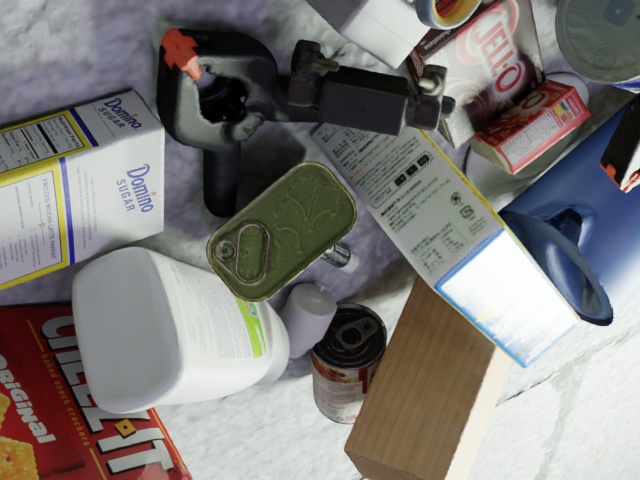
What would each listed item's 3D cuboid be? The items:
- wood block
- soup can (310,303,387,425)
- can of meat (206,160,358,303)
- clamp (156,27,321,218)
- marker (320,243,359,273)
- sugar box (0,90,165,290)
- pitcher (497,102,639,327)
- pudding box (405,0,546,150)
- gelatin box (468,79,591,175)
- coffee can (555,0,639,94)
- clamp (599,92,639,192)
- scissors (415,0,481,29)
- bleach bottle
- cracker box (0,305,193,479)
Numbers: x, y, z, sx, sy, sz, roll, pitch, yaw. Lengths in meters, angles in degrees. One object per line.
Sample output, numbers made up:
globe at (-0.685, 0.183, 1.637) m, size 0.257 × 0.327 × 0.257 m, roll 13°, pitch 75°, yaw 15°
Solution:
wood block at (0.107, 0.113, 0.917) m, size 0.206 × 0.090 × 0.090 m, roll -65°, pitch 156°, yaw -20°
soup can at (0.025, 0.112, 0.950) m, size 0.068 × 0.068 × 0.102 m, roll -26°, pitch 146°, yaw -17°
can of meat at (-0.024, -0.008, 0.735) m, size 0.102 × 0.057 × 0.084 m, roll -40°, pitch -178°, yaw 3°
clamp at (-0.058, -0.073, 0.672) m, size 0.120 × 0.039 × 0.171 m, roll -49°, pitch 148°, yaw 8°
marker at (-0.005, 0.001, 0.830) m, size 0.020 × 0.020 × 0.121 m, roll -45°, pitch 146°, yaw 11°
sugar box at (-0.177, -0.019, 0.620) m, size 0.176 × 0.048 × 0.093 m, roll -23°, pitch 146°, yaw -27°
pitcher at (0.279, -0.047, 0.929) m, size 0.242 × 0.149 × 0.145 m, roll -42°, pitch 110°, yaw -11°
pudding box at (0.110, -0.130, 0.759) m, size 0.090 × 0.039 × 0.113 m, roll -37°, pitch 148°, yaw -3°
gelatin box at (0.152, -0.090, 0.809) m, size 0.073 × 0.089 × 0.030 m, roll -37°, pitch 109°, yaw 1°
coffee can at (0.258, -0.158, 0.806) m, size 0.140 × 0.103 × 0.103 m, roll 5°, pitch 128°, yaw -46°
clamp at (0.280, -0.117, 0.744) m, size 0.164 × 0.036 × 0.210 m, roll -6°, pitch 142°, yaw -39°
scissors at (0.118, -0.185, 0.674) m, size 0.201 × 0.016 × 0.096 m, roll -15°, pitch 118°, yaw -43°
bleach bottle at (-0.077, 0.073, 0.754) m, size 0.068 × 0.102 × 0.250 m, roll -21°, pitch 163°, yaw 15°
cracker box at (-0.206, 0.120, 0.654) m, size 0.213 × 0.164 × 0.072 m, roll 0°, pitch 134°, yaw -43°
